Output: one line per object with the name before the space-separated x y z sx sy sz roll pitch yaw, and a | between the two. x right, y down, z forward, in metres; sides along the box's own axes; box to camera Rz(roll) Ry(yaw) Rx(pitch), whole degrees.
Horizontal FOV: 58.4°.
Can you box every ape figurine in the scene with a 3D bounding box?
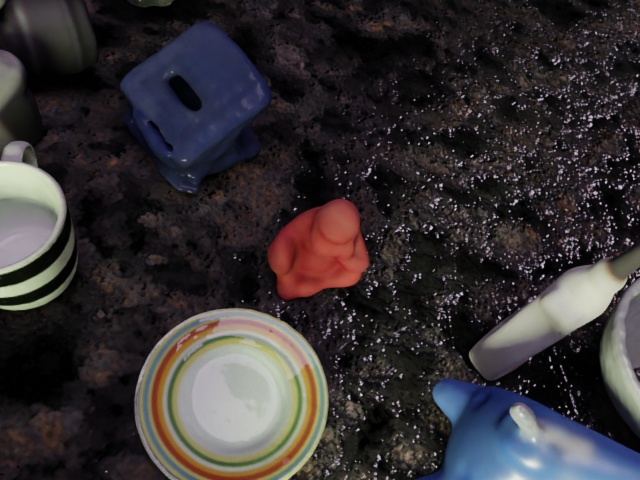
ape figurine | 0.004 0.002 0.441 0.078 0.092 0.076 23 57 -1

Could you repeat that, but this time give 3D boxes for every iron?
iron | 0.192 0.173 0.361 0.258 0.141 0.119 25 57 0

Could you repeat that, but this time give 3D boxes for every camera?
camera | -0.251 -0.157 0.460 0.137 0.100 0.143 -19 67 -25

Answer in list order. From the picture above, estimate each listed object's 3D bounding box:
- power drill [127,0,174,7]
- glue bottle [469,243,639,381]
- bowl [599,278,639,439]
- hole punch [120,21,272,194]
power drill | -0.179 -0.337 0.524 0.229 0.208 0.076 36 57 8
glue bottle | 0.174 0.049 0.412 0.078 0.173 0.037 -29 70 -28
bowl | 0.293 0.114 0.465 0.167 0.074 0.167 7 58 -11
hole punch | -0.105 -0.112 0.480 0.101 0.091 0.108 -31 72 -29
